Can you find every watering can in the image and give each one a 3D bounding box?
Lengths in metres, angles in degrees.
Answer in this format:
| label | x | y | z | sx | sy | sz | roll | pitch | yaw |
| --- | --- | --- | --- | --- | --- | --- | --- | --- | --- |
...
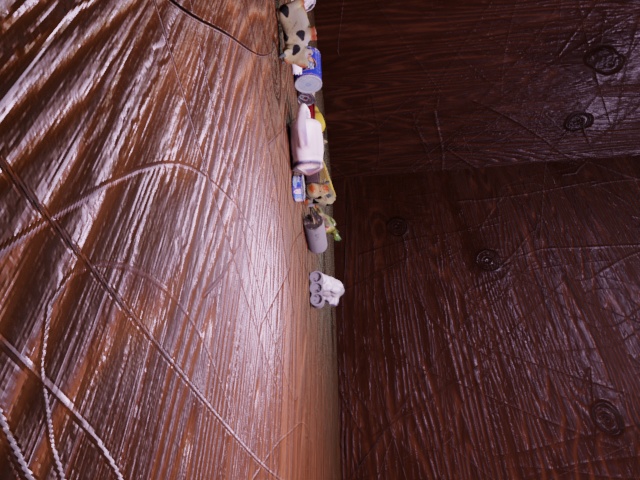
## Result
| label | x | y | z | sx | sy | sz | roll | pitch | yaw |
| --- | --- | --- | --- | --- | --- | --- | --- | --- | --- |
| watering can | -0.040 | -0.319 | 1.685 | 0.348 | 0.104 | 0.224 | -5 | 92 | -85 |

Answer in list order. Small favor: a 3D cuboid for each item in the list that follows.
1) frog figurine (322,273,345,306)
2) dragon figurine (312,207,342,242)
| label | x | y | z | sx | sy | sz | roll | pitch | yaw |
| --- | --- | --- | --- | --- | --- | --- | --- | --- | --- |
| frog figurine | 0.029 | 0.183 | 2.130 | 0.139 | 0.124 | 0.156 | 35 | -31 | 51 |
| dragon figurine | 0.007 | -0.115 | 2.286 | 0.417 | 0.122 | 0.239 | -107 | -179 | -66 |
